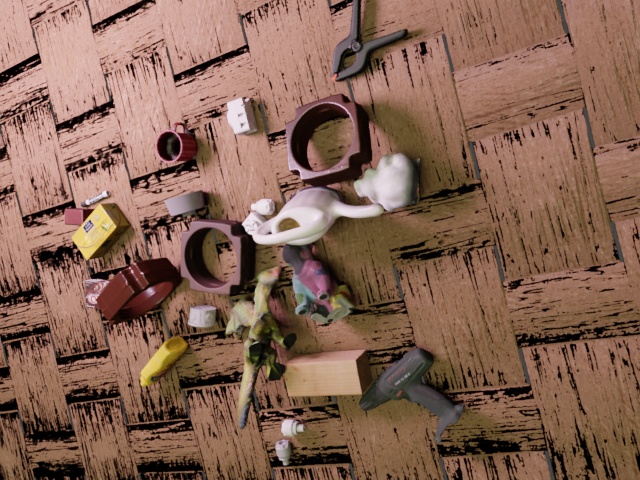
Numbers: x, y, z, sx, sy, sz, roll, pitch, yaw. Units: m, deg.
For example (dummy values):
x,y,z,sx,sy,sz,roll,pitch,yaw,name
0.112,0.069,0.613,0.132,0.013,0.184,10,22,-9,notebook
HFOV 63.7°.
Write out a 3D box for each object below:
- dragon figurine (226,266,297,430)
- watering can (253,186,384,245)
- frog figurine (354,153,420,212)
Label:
x,y,z,sx,sy,sz,roll,pitch,yaw,name
-0.187,0.265,1.392,0.245,0.121,0.409,29,96,56,dragon figurine
0.004,-0.063,1.245,0.346,0.228,0.102,-13,111,21,watering can
0.158,-0.138,1.228,0.159,0.125,0.135,1,116,11,frog figurine
